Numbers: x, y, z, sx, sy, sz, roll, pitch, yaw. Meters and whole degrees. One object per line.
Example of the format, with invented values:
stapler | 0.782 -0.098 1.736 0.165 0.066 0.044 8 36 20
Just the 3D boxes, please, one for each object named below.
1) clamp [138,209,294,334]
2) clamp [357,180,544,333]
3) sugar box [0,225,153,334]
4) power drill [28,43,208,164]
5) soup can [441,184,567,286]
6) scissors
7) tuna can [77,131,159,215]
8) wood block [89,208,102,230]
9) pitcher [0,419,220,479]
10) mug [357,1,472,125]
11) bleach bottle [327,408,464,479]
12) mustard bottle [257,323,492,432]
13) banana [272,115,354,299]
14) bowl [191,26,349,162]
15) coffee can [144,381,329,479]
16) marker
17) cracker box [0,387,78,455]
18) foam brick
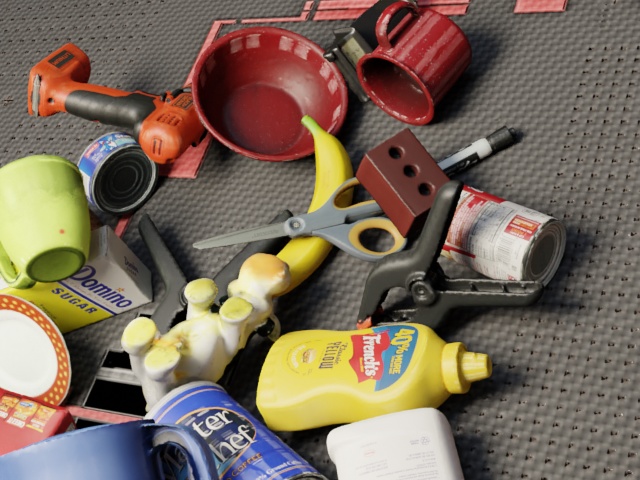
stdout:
clamp | -0.105 0.054 1.023 0.165 0.036 0.210 -8 56 13
clamp | 0.090 0.026 0.897 0.172 0.120 0.039 -26 3 33
sugar box | -0.266 0.053 1.065 0.176 0.093 0.048 -18 51 13
power drill | -0.200 -0.155 1.140 0.188 0.057 0.184 16 30 8
soup can | 0.151 -0.003 0.922 0.102 0.068 0.068 24 69 36
scissors | -0.006 0.001 0.983 0.201 0.016 0.096 -26 70 -15
tuna can | -0.215 -0.070 1.135 0.086 0.086 0.034 -46 52 -11
wood block | -0.341 0.024 1.124 0.206 0.090 0.091 -20 51 11
pitcher | -0.148 0.257 0.785 0.149 0.144 0.243 -32 72 52
mug | 0.092 -0.183 1.055 0.093 0.117 0.081 16 58 48
bleach bottle | 0.070 0.252 0.778 0.103 0.068 0.251 -16 53 11
mustard bottle | 0.048 0.111 0.885 0.192 0.058 0.096 -7 33 24
banana | -0.009 -0.023 1.025 0.069 0.037 0.197 13 68 7
bowl | -0.054 -0.140 1.104 0.162 0.055 0.162 5 64 -10
coffee can | -0.072 0.193 0.862 0.102 0.102 0.140 -47 50 -12
marker | 0.132 -0.075 1.016 0.121 0.020 0.020 -28 49 5
cracker box | -0.321 0.218 0.880 0.164 0.072 0.213 14 52 19
foam brick | 0.079 -0.052 0.977 0.053 0.051 0.078 -33 74 -19
